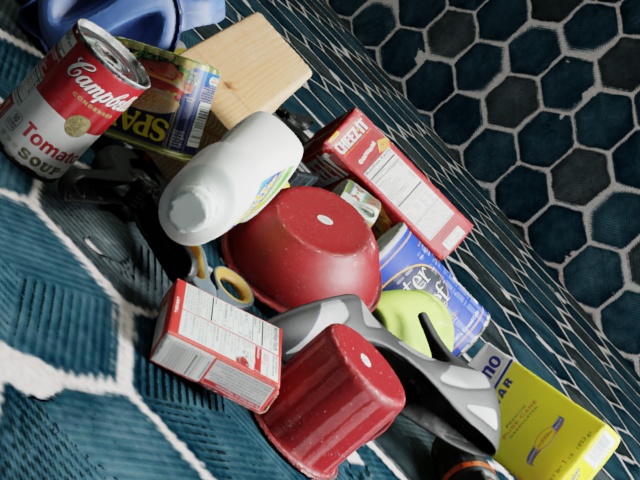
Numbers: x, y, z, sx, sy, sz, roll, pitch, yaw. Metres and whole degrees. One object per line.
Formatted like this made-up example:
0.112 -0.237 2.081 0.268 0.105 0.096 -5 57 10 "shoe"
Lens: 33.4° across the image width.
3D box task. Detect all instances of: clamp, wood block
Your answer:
-0.138 -0.027 0.834 0.120 0.039 0.171 47 13 -12 "clamp"
-0.099 -0.143 1.047 0.091 0.090 0.205 48 31 -4 "wood block"
-0.042 -0.151 1.486 0.209 0.036 0.165 27 24 -50 "clamp"

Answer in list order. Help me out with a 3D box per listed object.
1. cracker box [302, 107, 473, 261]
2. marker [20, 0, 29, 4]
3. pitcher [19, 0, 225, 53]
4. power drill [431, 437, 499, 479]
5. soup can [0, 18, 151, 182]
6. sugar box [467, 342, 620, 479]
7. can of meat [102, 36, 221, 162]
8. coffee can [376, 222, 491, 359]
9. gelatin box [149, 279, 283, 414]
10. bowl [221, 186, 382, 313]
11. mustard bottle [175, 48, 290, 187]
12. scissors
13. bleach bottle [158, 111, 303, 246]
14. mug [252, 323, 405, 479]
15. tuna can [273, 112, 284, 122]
0.073 -0.059 1.378 0.213 0.072 0.164 44 -16 -9 "cracker box"
-0.317 -0.266 1.011 0.121 0.020 0.020 40 15 -26 "marker"
-0.190 -0.239 1.074 0.149 0.145 0.243 40 12 -16 "pitcher"
0.180 0.264 0.944 0.187 0.057 0.184 40 13 -21 "power drill"
-0.182 -0.100 0.773 0.068 0.102 0.068 44 14 -14 "soup can"
0.199 0.181 1.052 0.176 0.093 0.048 35 -8 49 "sugar box"
-0.142 -0.120 0.909 0.102 0.084 0.057 20 6 18 "can of meat"
0.100 0.066 1.162 0.140 0.103 0.102 46 14 -4 "coffee can"
-0.070 0.073 0.734 0.089 0.030 0.073 28 23 -15 "gelatin box"
-0.006 0.001 0.973 0.162 0.055 0.162 17 38 -14 "bowl"
-0.105 -0.122 1.163 0.191 0.058 0.096 46 16 -4 "mustard bottle"
-0.074 0.063 0.820 0.096 0.016 0.202 31 20 -38 "scissors"
-0.076 -0.040 0.822 0.068 0.103 0.250 42 15 -3 "bleach bottle"
0.015 0.120 0.790 0.117 0.081 0.093 35 18 -41 "mug"
-0.071 -0.143 1.381 0.086 0.034 0.086 43 14 -14 "tuna can"
